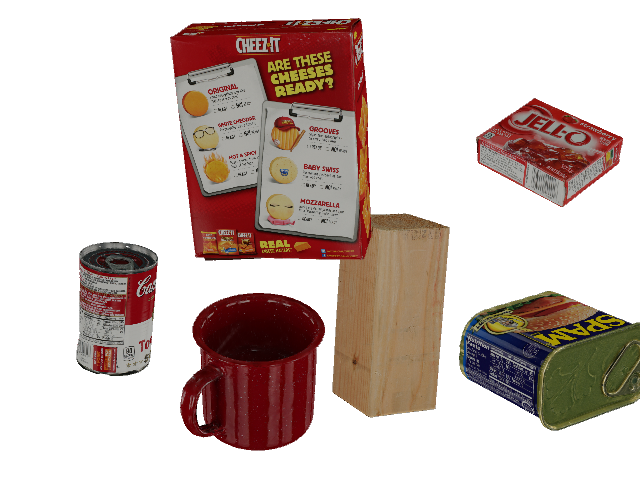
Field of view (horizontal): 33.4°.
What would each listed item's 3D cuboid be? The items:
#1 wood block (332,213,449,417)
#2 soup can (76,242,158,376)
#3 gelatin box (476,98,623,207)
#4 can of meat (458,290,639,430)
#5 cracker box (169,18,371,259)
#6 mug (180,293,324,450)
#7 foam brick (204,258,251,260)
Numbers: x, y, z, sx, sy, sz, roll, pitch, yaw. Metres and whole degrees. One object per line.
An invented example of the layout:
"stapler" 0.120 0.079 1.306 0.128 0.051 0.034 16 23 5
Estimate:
"wood block" 0.076 0.079 1.185 0.090 0.206 0.091 -3 13 -28
"soup can" -0.182 0.061 0.947 0.068 0.102 0.068 6 19 -2
"gelatin box" 0.180 -0.072 0.843 0.073 0.030 0.089 -34 49 -28
"can of meat" 0.156 0.076 0.711 0.101 0.057 0.084 -12 21 -30
"cracker box" -0.040 -0.091 0.980 0.164 0.214 0.072 1 23 10
"mug" -0.052 0.100 0.760 0.093 0.081 0.117 23 35 33
"foam brick" -0.104 -0.011 1.288 0.078 0.053 0.051 -3 28 -1
